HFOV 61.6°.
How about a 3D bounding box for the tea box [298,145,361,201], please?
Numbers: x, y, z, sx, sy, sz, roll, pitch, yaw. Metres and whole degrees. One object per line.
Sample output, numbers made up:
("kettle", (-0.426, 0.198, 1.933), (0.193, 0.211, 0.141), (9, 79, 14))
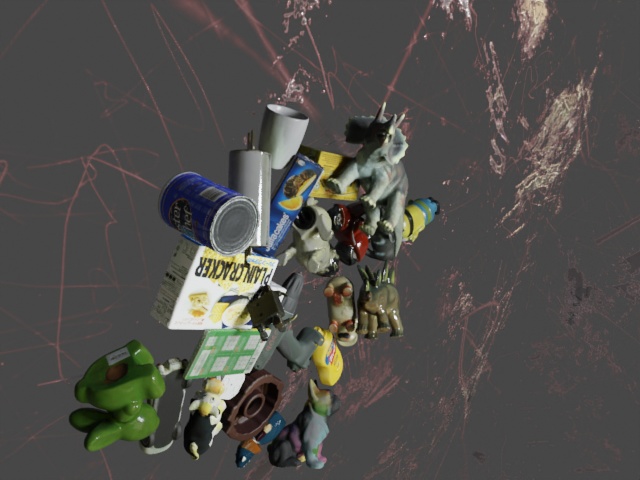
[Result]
("tea box", (0.018, -0.140, 1.145), (0.169, 0.068, 0.098), (3, 106, -52))

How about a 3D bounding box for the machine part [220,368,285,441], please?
("machine part", (-0.161, 0.373, 1.234), (0.179, 0.056, 0.179), (-30, 133, -38))

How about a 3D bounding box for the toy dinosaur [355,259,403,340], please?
("toy dinosaur", (0.164, 0.160, 1.412), (0.471, 0.105, 0.198), (45, 44, -70))

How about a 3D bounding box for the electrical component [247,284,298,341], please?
("electrical component", (-0.093, 0.137, 1.034), (0.078, 0.102, 0.045), (-39, 141, 8))

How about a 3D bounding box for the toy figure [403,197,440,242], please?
("toy figure", (0.257, -0.065, 1.488), (0.180, 0.082, 0.089), (-34, 116, -26))

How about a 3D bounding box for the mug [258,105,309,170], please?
("mug", (-0.070, -0.190, 1.006), (0.109, 0.081, 0.107), (-28, 142, -62))

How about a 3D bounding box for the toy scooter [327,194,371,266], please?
("toy scooter", (0.082, -0.034, 1.290), (0.135, 0.075, 0.183), (-46, 136, -26))

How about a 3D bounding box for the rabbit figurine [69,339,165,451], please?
("rabbit figurine", (-0.331, 0.286, 0.908), (0.159, 0.121, 0.170), (-30, 129, -31))

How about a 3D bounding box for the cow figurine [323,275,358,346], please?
("cow figurine", (0.057, 0.182, 1.364), (0.127, 0.086, 0.194), (-72, 155, -68))

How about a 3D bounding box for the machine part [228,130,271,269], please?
("machine part", (-0.126, -0.071, 0.954), (0.079, 0.079, 0.243), (0, 91, -52))

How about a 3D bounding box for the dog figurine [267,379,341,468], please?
("dog figurine", (-0.042, 0.477, 1.413), (0.108, 0.192, 0.219), (54, 35, -69))

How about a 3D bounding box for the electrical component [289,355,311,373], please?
("electrical component", (-0.052, 0.305, 1.361), (0.063, 0.021, 0.093), (-41, 139, -30))

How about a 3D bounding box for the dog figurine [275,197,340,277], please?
("dog figurine", (-0.006, -0.003, 1.192), (0.172, 0.121, 0.190), (-69, 160, 5))

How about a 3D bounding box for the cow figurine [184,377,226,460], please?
("cow figurine", (-0.234, 0.354, 1.068), (0.098, 0.068, 0.167), (-68, 174, -58))

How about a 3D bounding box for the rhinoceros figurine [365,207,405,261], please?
("rhinoceros figurine", (0.159, -0.019, 1.365), (0.073, 0.112, 0.190), (-38, 145, -30))

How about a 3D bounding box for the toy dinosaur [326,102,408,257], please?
("toy dinosaur", (0.136, -0.127, 1.157), (0.192, 0.131, 0.404), (-58, 150, -13))

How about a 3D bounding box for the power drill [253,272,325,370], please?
("power drill", (-0.067, 0.205, 1.235), (0.232, 0.086, 0.207), (-56, 148, -11))

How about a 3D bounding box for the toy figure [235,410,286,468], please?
("toy figure", (-0.152, 0.487, 1.314), (0.154, 0.058, 0.064), (-40, 132, -24))

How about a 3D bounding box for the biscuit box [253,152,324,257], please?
("biscuit box", (-0.069, -0.067, 1.039), (0.059, 0.063, 0.202), (28, 100, -14))

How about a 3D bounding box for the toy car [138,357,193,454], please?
("toy car", (-0.298, 0.315, 1.026), (0.073, 0.056, 0.201), (0, 109, -45))
